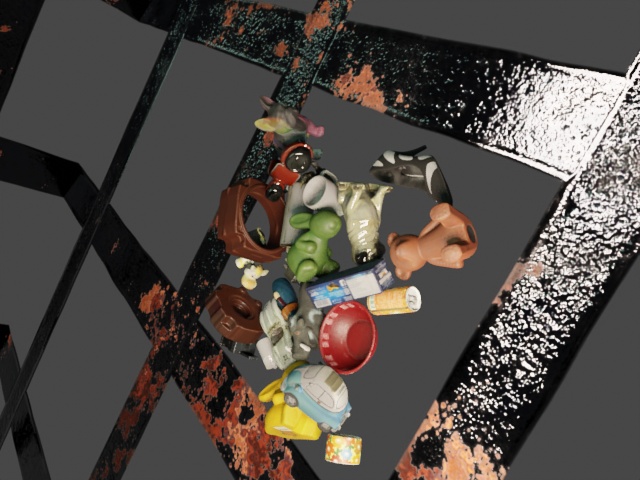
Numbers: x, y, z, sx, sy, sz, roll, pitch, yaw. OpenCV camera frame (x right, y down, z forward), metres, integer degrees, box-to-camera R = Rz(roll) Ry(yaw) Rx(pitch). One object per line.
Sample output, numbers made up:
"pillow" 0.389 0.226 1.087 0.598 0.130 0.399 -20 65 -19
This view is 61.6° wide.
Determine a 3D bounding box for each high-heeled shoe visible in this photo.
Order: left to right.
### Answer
"high-heeled shoe" 0.190 -0.124 1.159 0.145 0.086 0.249 -26 37 13

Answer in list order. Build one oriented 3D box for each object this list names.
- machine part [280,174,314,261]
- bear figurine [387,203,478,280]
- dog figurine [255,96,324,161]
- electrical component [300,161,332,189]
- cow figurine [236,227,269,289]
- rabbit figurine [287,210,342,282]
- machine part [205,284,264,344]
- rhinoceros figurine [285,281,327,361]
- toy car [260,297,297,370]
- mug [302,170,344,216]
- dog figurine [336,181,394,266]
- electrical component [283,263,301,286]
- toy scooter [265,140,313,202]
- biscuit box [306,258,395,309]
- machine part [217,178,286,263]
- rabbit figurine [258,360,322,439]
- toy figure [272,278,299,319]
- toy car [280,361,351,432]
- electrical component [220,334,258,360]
"machine part" -0.056 -0.061 1.409 0.079 0.079 0.243 -6 71 44
"bear figurine" 0.207 0.009 1.079 0.196 0.132 0.120 -17 76 34
"dog figurine" -0.100 -0.294 1.434 0.192 0.219 0.108 -2 71 44
"electrical component" -0.006 -0.141 1.377 0.045 0.102 0.078 -16 38 41
"cow figurine" -0.183 0.051 1.509 0.098 0.068 0.167 -29 58 29
"rabbit figurine" -0.003 -0.004 1.291 0.170 0.121 0.159 -62 39 25
"machine part" -0.218 0.192 1.418 0.056 0.179 0.179 -47 48 20
"rhinoceros figurine" -0.025 0.189 1.264 0.073 0.112 0.190 -11 60 41
"toy car" -0.102 0.235 1.364 0.073 0.056 0.202 -48 48 23
"mug" 0.022 -0.110 1.324 0.081 0.107 0.109 -16 57 39
"dog figurine" 0.090 -0.039 1.249 0.172 0.121 0.190 -123 37 -77
"electrical component" -0.063 0.077 1.406 0.094 0.021 0.063 41 106 46
"toy scooter" -0.084 -0.193 1.389 0.184 0.075 0.135 -48 24 28
"biscuit box" 0.063 0.099 1.185 0.203 0.063 0.059 -20 100 41
"machine part" -0.168 -0.050 1.427 0.087 0.201 0.201 -15 65 39
"rabbit figurine" -0.062 0.369 1.258 0.162 0.122 0.173 -25 45 49
"toy figure" -0.075 0.165 1.358 0.057 0.064 0.155 94 154 -50
"toy car" 0.003 0.325 1.152 0.162 0.109 0.103 40 128 12
"electrical component" -0.208 0.282 1.443 0.119 0.074 0.047 11 84 51
